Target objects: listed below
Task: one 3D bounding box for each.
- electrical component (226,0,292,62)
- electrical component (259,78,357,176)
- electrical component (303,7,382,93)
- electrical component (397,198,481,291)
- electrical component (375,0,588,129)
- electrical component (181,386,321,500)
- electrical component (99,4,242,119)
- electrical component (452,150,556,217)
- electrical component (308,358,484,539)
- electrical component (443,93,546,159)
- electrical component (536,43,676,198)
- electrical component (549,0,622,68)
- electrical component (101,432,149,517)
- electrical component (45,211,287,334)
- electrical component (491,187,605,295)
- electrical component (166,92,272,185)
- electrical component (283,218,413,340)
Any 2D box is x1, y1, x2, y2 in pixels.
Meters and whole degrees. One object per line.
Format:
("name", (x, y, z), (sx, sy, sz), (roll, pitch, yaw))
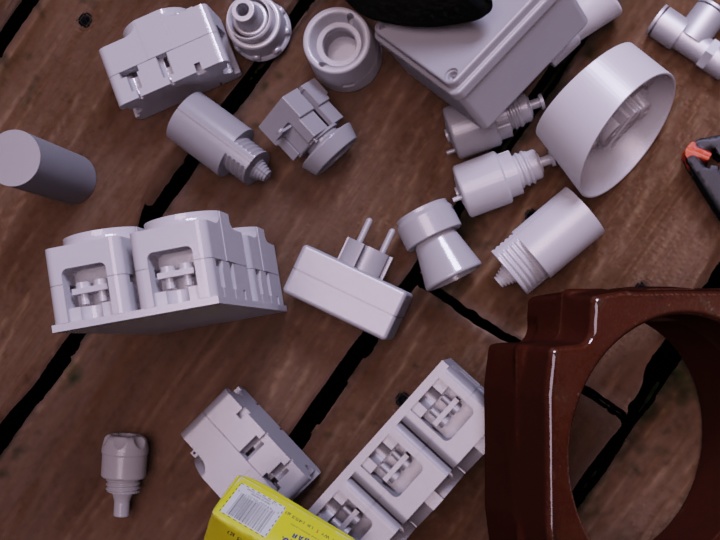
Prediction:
("electrical component", (-0.080, -0.186, 0.805), (0.048, 0.062, 0.048), (-1, 86, 9))
("electrical component", (-0.036, -0.104, 0.798), (0.055, 0.066, 0.048), (47, 132, 1))
("electrical component", (-0.014, -0.165, 0.802), (0.055, 0.047, 0.055), (-1, 86, 9))
("electrical component", (0.057, -0.018, 0.783), (0.045, 0.045, 0.055), (-27, 82, 6))
("electrical component", (0.083, -0.173, 0.760), (0.108, 0.056, 0.108), (-46, 47, 3))
("electrical component", (-0.083, 0.138, 0.790), (0.056, 0.050, 0.089), (-45, 81, 3))
("electrical component", (-0.145, -0.162, 0.820), (0.089, 0.050, 0.055), (-22, 83, 7))
("electrical component", (0.103, -0.067, 0.781), (0.078, 0.040, 0.040), (-20, 84, 7))
("electrical component", (0.034, 0.138, 0.753), (0.062, 0.089, 0.150), (42, 93, 9))
("electrical component", (0.096, -0.110, 0.785), (0.078, 0.040, 0.040), (-19, 84, 7))
("electrical component", (0.173, -0.106, 0.747), (0.099, 0.099, 0.064), (-41, 75, 4))
("electrical component", (0.152, -0.180, 0.782), (0.065, 0.044, 0.044), (-43, 81, 9))
("electrical component", (-0.179, 0.155, 0.812), (0.035, 0.035, 0.061), (3, 89, 9))
("electrical component", (-0.126, 0.005, 0.737), (0.105, 0.186, 0.060), (-10, 85, 8))
("electrical component", (0.130, -0.017, 0.772), (0.081, 0.043, 0.043), (-40, 82, 4))
("electrical component", (-0.101, -0.094, 0.812), (0.081, 0.043, 0.043), (37, 92, 9))
("electrical component", (0.000, 0.000, 0.789), (0.083, 0.047, 0.075), (25, 91, 9))
